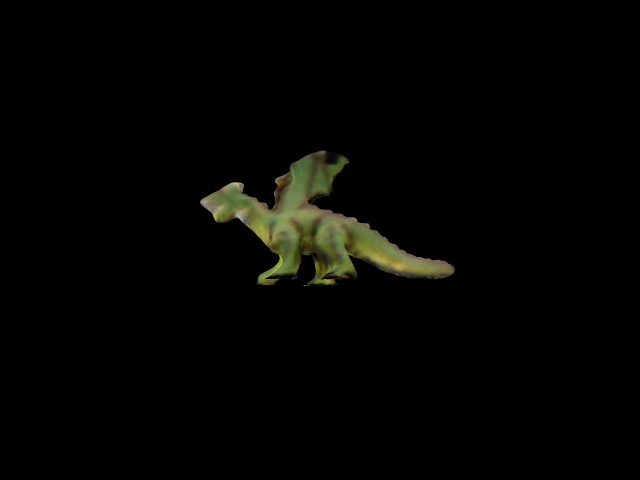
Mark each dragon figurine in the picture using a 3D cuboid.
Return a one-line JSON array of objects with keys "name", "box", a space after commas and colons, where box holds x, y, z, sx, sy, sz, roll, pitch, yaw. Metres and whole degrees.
[{"name": "dragon figurine", "box": [0.003, -0.043, 0.850, 0.410, 0.246, 0.120, -2, -19, 7]}]
